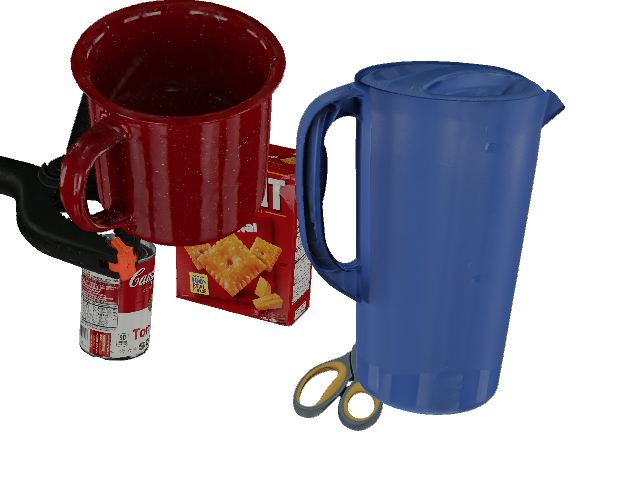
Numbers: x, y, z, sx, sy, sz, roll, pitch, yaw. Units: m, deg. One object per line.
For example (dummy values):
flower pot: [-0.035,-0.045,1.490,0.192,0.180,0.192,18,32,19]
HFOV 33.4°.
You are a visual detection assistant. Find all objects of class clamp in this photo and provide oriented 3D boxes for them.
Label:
clamp: [-0.189,-0.050,0.811,0.164,0.036,0.210,-33,56,-27]

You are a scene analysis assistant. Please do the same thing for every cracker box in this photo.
cracker box: [-0.094,-0.014,1.314,0.164,0.214,0.072,14,29,19]

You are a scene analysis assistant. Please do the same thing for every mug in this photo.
mug: [-0.071,-0.045,0.485,0.093,0.081,0.117,28,49,21]

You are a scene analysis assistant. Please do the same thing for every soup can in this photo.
soup can: [-0.191,0.053,1.001,0.068,0.102,0.068,6,21,-3]

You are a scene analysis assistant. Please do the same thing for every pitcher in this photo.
pitcher: [0.074,-0.003,0.764,0.149,0.243,0.144,14,23,28]

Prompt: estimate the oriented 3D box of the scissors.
scissors: [0.056,0.121,1.086,0.096,0.016,0.201,33,53,28]
